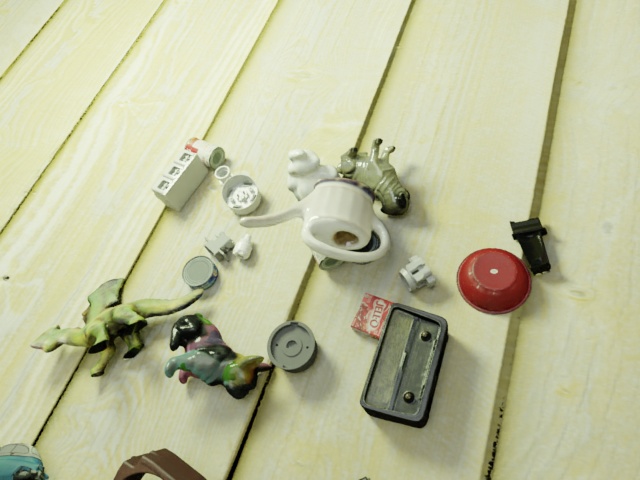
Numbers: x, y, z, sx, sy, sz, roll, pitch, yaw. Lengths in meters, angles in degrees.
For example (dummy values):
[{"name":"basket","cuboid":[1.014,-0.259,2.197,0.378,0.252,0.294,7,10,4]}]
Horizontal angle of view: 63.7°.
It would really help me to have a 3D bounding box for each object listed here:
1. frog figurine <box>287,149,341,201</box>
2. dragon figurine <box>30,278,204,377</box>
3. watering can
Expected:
[{"name":"frog figurine","cuboid":[-0.019,-0.162,1.314,0.137,0.156,0.125,-3,61,13]},{"name":"dragon figurine","cuboid":[-0.505,0.175,1.278,0.413,0.119,0.247,-31,49,-16]},{"name":"watering can","cuboid":[0.004,-0.061,1.203,0.347,0.101,0.230,16,47,-4]}]
